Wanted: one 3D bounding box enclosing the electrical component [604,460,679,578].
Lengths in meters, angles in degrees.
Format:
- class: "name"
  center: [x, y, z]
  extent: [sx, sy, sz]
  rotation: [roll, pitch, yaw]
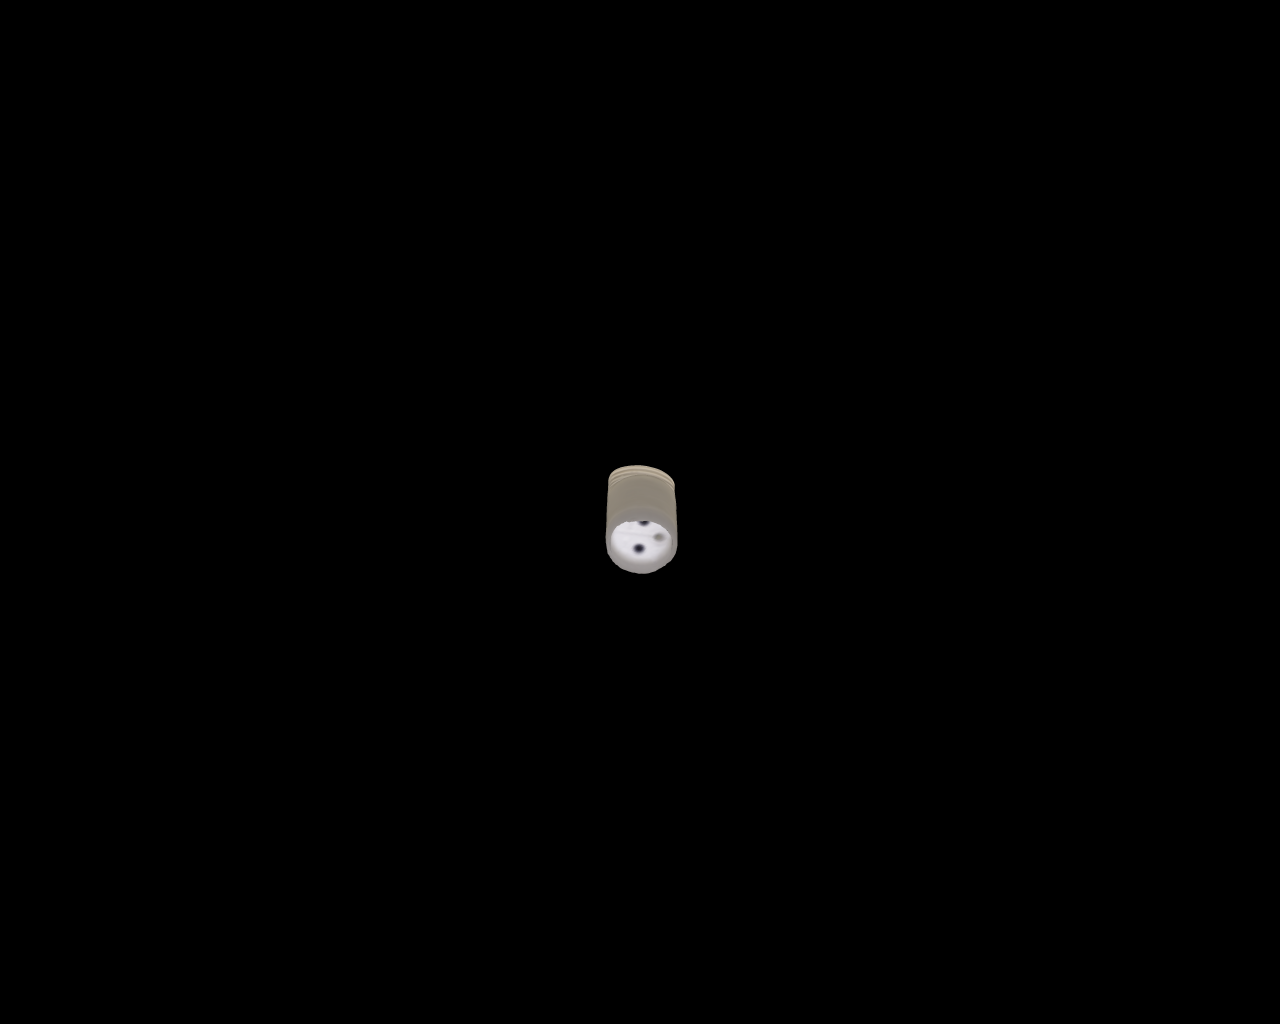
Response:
- class: "electrical component"
  center: [0.001, -0.003, 0.650]
  extent: [0.043, 0.043, 0.081]
  rotation: [0, 36, 0]
